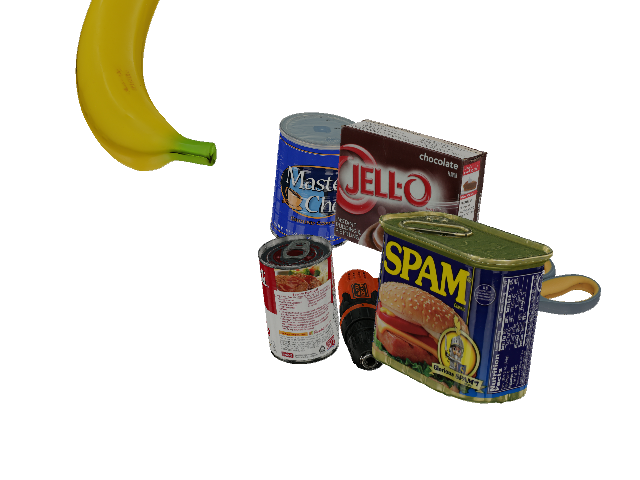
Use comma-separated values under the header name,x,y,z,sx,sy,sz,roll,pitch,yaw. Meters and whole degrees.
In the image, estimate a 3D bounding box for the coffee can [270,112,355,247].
name,x,y,z,sx,sy,sz,roll,pitch,yaw
coffee can,-0.005,-0.074,1.313,0.102,0.140,0.103,5,28,-3

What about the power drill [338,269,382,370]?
name,x,y,z,sx,sy,sz,roll,pitch,yaw
power drill,0.114,0.083,1.204,0.187,0.057,0.184,-3,27,-2

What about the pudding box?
name,x,y,z,sx,sy,sz,roll,pitch,yaw
pudding box,0.065,-0.035,0.799,0.114,0.090,0.039,18,27,33

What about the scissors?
name,x,y,z,sx,sy,sz,roll,pitch,yaw
scissors,0.155,0.045,0.936,0.201,0.016,0.096,-5,34,-26

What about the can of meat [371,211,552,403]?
name,x,y,z,sx,sy,sz,roll,pitch,yaw
can of meat,0.075,0.036,0.601,0.057,0.084,0.102,-6,18,-36

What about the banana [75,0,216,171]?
name,x,y,z,sx,sy,sz,roll,pitch,yaw
banana,-0.106,-0.105,0.611,0.069,0.198,0.037,-9,-37,-8

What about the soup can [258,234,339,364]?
name,x,y,z,sx,sy,sz,roll,pitch,yaw
soup can,-0.019,0.054,0.985,0.068,0.102,0.068,-5,25,2
